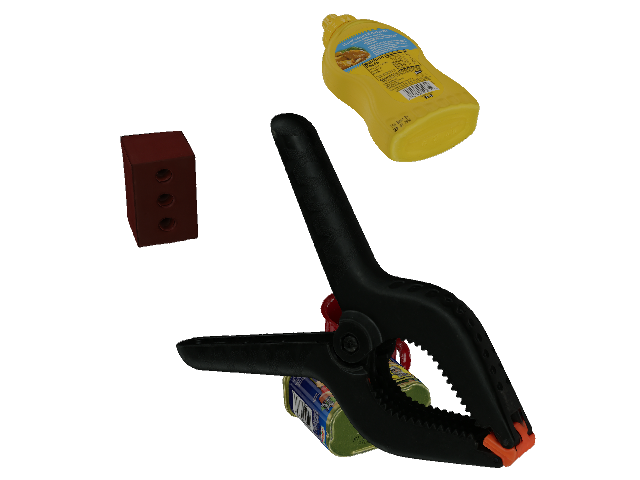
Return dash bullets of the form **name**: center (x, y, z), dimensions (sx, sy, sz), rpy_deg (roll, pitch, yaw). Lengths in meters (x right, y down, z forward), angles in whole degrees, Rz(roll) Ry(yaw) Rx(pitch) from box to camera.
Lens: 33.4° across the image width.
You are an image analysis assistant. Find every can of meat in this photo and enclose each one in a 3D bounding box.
- **can of meat**: center (0.031, 0.134, 0.902), dimensions (0.102, 0.057, 0.084), rpy_deg (-12, 24, -23)

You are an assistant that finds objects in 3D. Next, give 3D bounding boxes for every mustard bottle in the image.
- **mustard bottle**: center (0.056, -0.154, 0.993), dimensions (0.096, 0.058, 0.192), rpy_deg (-23, 52, -20)

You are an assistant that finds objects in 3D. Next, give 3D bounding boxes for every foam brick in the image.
- **foam brick**: center (-0.131, -0.043, 0.872), dimensions (0.053, 0.078, 0.051), rpy_deg (-9, 32, -16)

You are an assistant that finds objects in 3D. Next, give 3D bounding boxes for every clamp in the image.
- **clamp**: center (0.023, 0.040, 0.560), dimensions (0.210, 0.165, 0.036), rpy_deg (29, 24, 25)

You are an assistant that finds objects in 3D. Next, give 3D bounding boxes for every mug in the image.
- **mug**: center (0.054, 0.115, 1.188), dimensions (0.117, 0.081, 0.093), rpy_deg (26, 37, 36)
